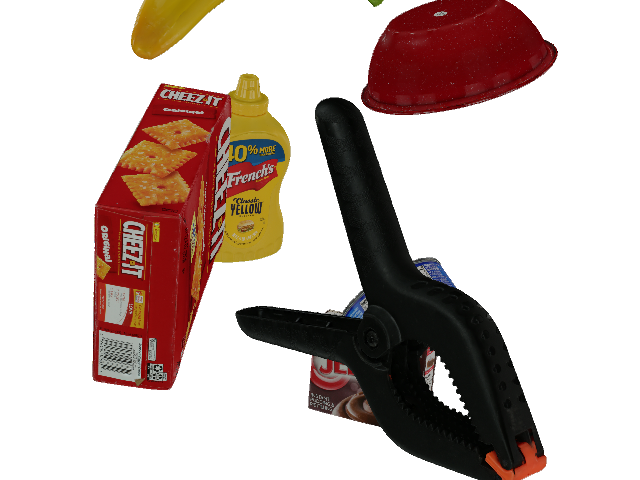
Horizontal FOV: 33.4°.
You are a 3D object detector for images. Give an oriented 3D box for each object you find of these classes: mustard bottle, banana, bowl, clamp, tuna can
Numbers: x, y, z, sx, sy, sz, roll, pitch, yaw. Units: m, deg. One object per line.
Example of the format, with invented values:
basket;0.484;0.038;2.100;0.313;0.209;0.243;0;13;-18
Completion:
mustard bottle;-0.079;-0.073;1.067;0.096;0.192;0.058;-4;29;-21
banana;-0.042;-0.169;0.682;0.197;0.069;0.037;-21;-10;-31
bowl;0.104;-0.157;0.857;0.162;0.055;0.162;-14;24;6
clamp;0.038;0.036;0.549;0.036;0.165;0.210;-14;42;-40
tuna can;0.058;0.052;0.758;0.086;0.034;0.086;-27;-25;-14

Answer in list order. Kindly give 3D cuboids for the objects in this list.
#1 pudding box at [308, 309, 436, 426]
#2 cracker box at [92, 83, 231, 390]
pudding box;0.047;0.119;0.971;0.114;0.090;0.039;10;17;21
cracker box;-0.124;-0.008;0.869;0.072;0.164;0.213;9;32;2
